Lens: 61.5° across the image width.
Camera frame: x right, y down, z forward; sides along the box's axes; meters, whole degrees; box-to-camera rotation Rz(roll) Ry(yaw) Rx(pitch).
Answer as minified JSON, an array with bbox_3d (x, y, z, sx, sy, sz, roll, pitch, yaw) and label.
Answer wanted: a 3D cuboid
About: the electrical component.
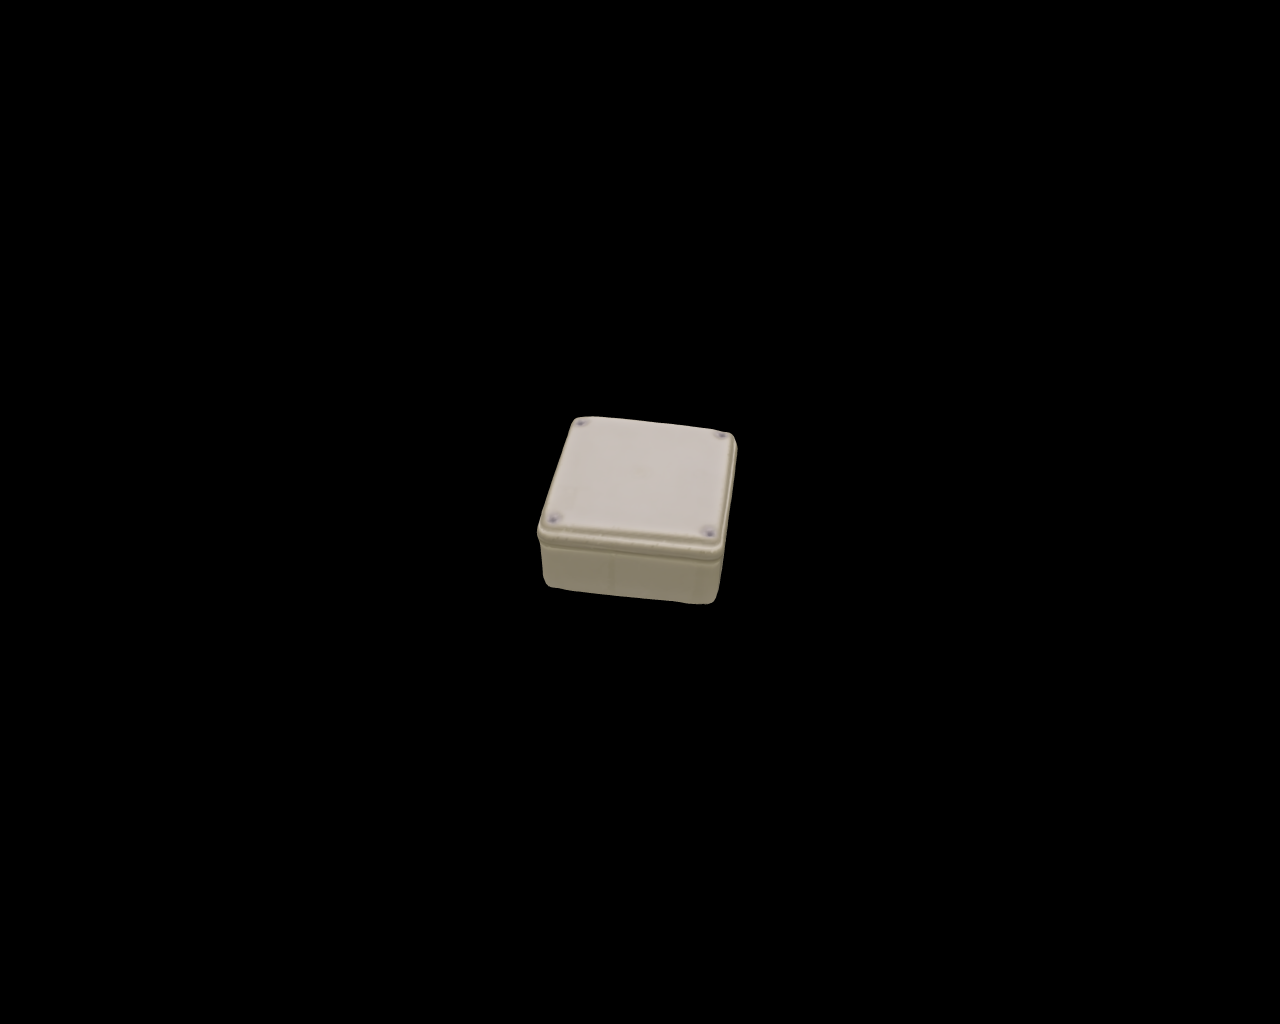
[{"bbox_3d":[0.001,-0.003,0.650,0.109,0.056,0.109,6,43,7],"label":"electrical component"}]
